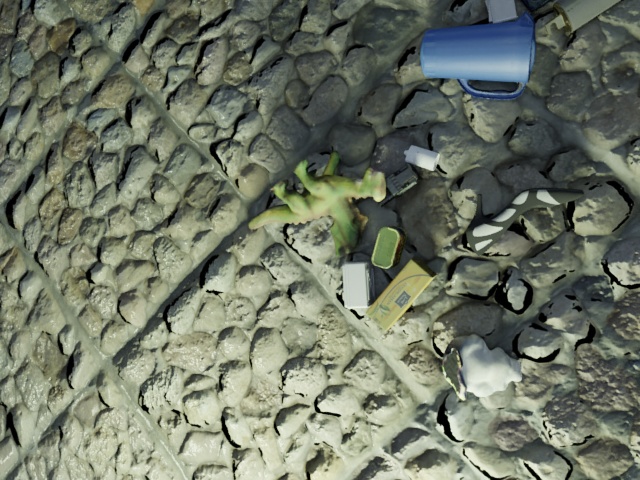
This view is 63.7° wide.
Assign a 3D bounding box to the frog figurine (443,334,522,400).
[{"bbox_3d":[0.363,0.279,1.158,0.160,0.121,0.139,-8,75,-16],"label":"frog figurine"}]

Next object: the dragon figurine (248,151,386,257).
[{"bbox_3d":[0.004,-0.065,1.285,0.404,0.123,0.245,-41,77,31],"label":"dragon figurine"}]
